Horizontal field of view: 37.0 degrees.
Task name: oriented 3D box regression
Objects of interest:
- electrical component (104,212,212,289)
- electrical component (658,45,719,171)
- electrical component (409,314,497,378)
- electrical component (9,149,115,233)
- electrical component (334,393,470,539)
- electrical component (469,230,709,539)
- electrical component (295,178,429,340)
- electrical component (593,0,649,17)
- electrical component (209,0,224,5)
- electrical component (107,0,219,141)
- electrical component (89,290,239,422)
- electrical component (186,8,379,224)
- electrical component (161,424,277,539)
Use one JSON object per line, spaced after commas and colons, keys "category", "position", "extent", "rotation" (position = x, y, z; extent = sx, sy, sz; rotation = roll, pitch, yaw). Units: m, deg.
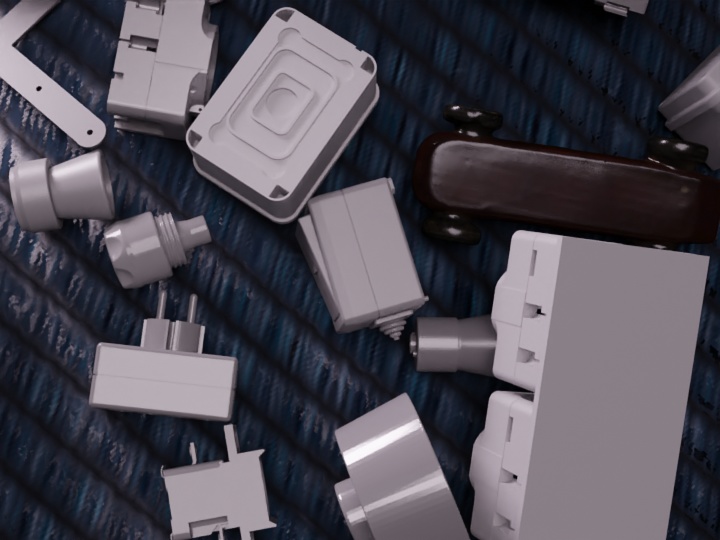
{"category": "electrical component", "position": [-0.124, -0.016, 0.667], "extent": [0.062, 0.043, 0.043], "rotation": [-19, 84, -10]}
{"category": "electrical component", "position": [0.261, -0.128, 0.707], "extent": [0.113, 0.078, 0.057], "rotation": [-44, 91, -10]}
{"category": "electrical component", "position": [0.064, 0.047, 0.678], "extent": [0.065, 0.044, 0.044], "rotation": [1, 81, -1]}
{"category": "electrical component", "position": [-0.183, -0.048, 0.664], "extent": [0.055, 0.045, 0.045], "rotation": [-10, 82, -7]}
{"category": "electrical component", "position": [0.020, 0.133, 0.629], "extent": [0.060, 0.108, 0.108], "rotation": [-22, 84, -2]}
{"category": "electrical component", "position": [0.133, 0.075, 0.642], "extent": [0.105, 0.060, 0.186], "rotation": [6, 93, -25]}
{"category": "electrical component", "position": [0.000, 0.000, 0.667], "extent": [0.061, 0.061, 0.096], "rotation": [-16, 83, -8]}
{"category": "electrical component", "position": [0.138, -0.214, 0.711], "extent": [0.121, 0.078, 0.063], "rotation": [15, 109, -4]}
{"category": "electrical component", "position": [-0.099, -0.194, 0.687], "extent": [0.035, 0.061, 0.035], "rotation": [1, 81, -6]}
{"category": "electrical component", "position": [-0.122, -0.132, 0.681], "extent": [0.056, 0.050, 0.089], "rotation": [9, 81, -4]}
{"category": "electrical component", "position": [-0.115, 0.051, 0.655], "extent": [0.083, 0.047, 0.075], "rotation": [7, 80, -5]}
{"category": "electrical component", "position": [-0.047, -0.095, 0.676], "extent": [0.078, 0.057, 0.113], "rotation": [33, 79, 8]}
{"category": "electrical component", "position": [-0.085, 0.136, 0.648], "extent": [0.064, 0.042, 0.081], "rotation": [-10, 81, -4]}
